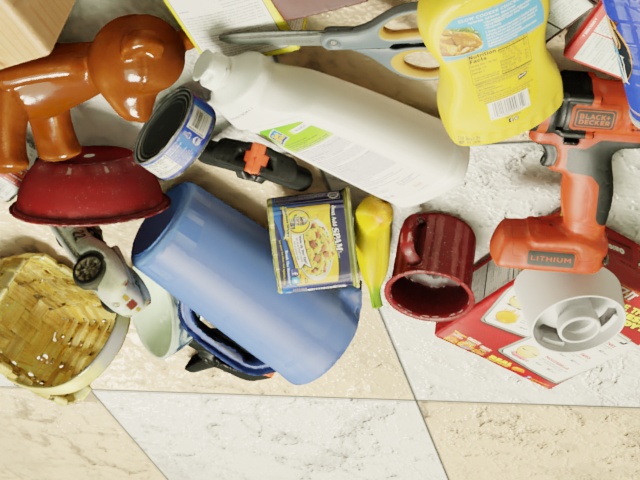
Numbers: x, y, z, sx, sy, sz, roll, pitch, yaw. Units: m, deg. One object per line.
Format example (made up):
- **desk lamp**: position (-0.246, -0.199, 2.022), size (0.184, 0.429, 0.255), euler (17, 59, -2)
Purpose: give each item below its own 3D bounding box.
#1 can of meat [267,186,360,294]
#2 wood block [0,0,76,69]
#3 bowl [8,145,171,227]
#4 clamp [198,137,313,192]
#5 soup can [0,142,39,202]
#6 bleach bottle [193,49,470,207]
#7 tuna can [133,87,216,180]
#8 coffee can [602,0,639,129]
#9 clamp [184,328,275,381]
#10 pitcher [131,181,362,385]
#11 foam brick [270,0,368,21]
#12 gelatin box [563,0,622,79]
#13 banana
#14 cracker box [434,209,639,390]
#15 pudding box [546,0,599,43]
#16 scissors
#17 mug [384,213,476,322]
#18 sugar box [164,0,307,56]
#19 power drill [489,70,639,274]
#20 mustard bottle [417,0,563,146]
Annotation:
- **can of meat**: position (-0.007, 0.001, 1.076), size (0.084, 0.102, 0.057), euler (-7, -173, -1)
- **wood block**: position (-0.298, -0.242, 0.858), size (0.090, 0.090, 0.206), euler (-8, 139, 27)
- **bowl**: position (-0.232, -0.060, 1.072), size (0.162, 0.162, 0.055), euler (4, 107, 13)
- **clamp**: position (-0.052, -0.070, 1.005), size (0.120, 0.039, 0.171), euler (10, -176, -13)
- **soup can**: position (-0.350, -0.092, 1.102), size (0.102, 0.068, 0.069), euler (34, 140, -27)
- **bleach bottle**: position (0.007, -0.105, 0.928), size (0.250, 0.068, 0.103), euler (22, 150, -32)
- **tuna can**: position (-0.137, -0.100, 1.007), size (0.033, 0.086, 0.086), euler (35, 140, -30)
- **coffee can**: position (0.255, -0.158, 0.751), size (0.103, 0.102, 0.140), euler (-8, 122, 27)
- **clamp**: position (-0.140, 0.130, 1.329), size (0.210, 0.036, 0.164), euler (7, 147, 43)
- **pitcher**: position (-0.087, 0.051, 1.161), size (0.242, 0.149, 0.145), euler (36, 168, -24)
- **foam brick**: position (-0.002, -0.214, 0.835), size (0.078, 0.051, 0.053), euler (-7, 141, 26)
- **gelatin box**: position (0.249, -0.163, 0.842), size (0.089, 0.030, 0.073), euler (19, 143, -8)
- **banana**: position (0.058, -0.002, 1.089), size (0.037, 0.070, 0.198), euler (-19, 151, -7)
- **cracker box**: position (0.249, 0.066, 1.124), size (0.164, 0.072, 0.214), euler (26, 142, -18)
- **pudding box**: position (0.145, -0.197, 0.821), size (0.113, 0.039, 0.090), euler (31, 143, -20)
- **scissors**: position (0.026, -0.154, 0.874), size (0.202, 0.016, 0.096), euler (-6, 148, 25)
- **mug**: position (0.112, 0.019, 1.093), size (0.093, 0.081, 0.117), euler (-11, 139, 30)
- **sugar box**: position (-0.088, -0.221, 0.858), size (0.093, 0.048, 0.176), euler (-7, 138, 24)
- **power drill**: position (0.198, -0.061, 0.934), size (0.184, 0.057, 0.188), euler (6, 128, 3)
- **mustard bottle**: position (0.122, -0.158, 0.786), size (0.096, 0.058, 0.191), euler (-20, 138, 3)
